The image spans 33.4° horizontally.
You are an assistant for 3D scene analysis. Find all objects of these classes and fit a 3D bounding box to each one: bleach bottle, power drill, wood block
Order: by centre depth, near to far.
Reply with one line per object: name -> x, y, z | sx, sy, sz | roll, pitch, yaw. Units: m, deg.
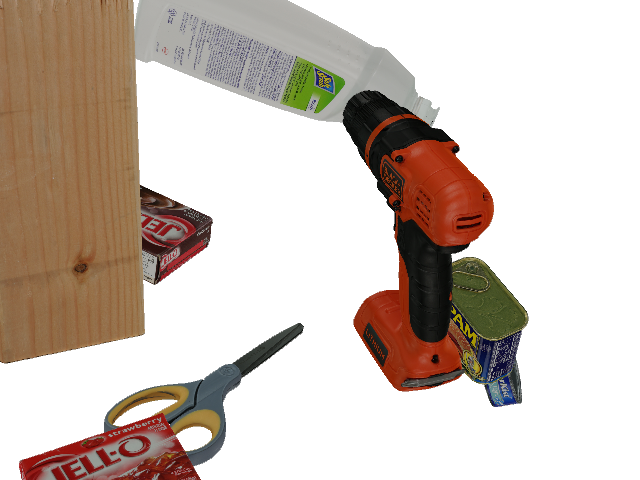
wood block -> -0.161, -0.046, 0.618 | 0.090, 0.206, 0.090 | -10, 25, -28
power drill -> 0.060, 0.000, 0.778 | 0.057, 0.188, 0.184 | -11, 34, -16
bleach bottle -> -0.025, -0.143, 0.870 | 0.251, 0.068, 0.103 | 25, -33, 0

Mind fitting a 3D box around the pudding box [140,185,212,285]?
pudding box -> -0.172, -0.011, 0.998 | 0.114, 0.039, 0.089 | 22, 31, 18

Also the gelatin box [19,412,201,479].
gelatin box -> -0.117, 0.138, 0.598 | 0.089, 0.030, 0.073 | -16, 28, -20

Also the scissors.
scissors -> -0.065, 0.116, 0.807 | 0.201, 0.016, 0.096 | -19, 36, -34

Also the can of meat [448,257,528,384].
can of meat -> 0.156, 0.082, 1.066 | 0.057, 0.084, 0.102 | -22, 52, -19

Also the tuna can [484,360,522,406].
tuna can -> 0.214, 0.154, 1.271 | 0.034, 0.086, 0.086 | -12, -3, 16
